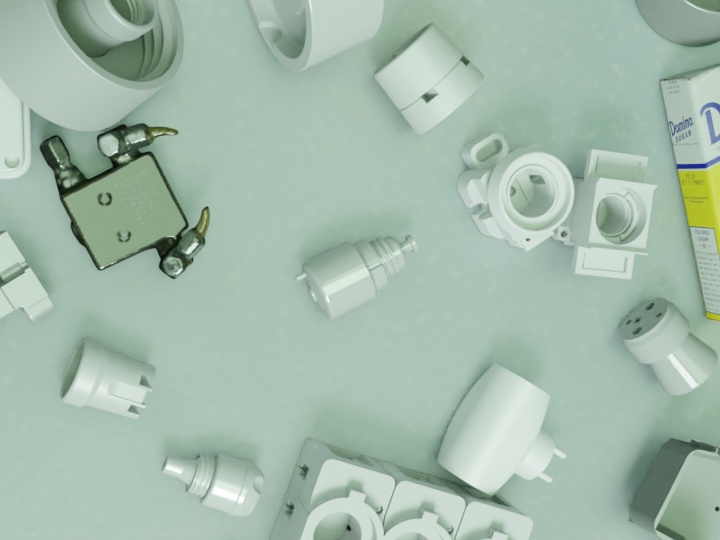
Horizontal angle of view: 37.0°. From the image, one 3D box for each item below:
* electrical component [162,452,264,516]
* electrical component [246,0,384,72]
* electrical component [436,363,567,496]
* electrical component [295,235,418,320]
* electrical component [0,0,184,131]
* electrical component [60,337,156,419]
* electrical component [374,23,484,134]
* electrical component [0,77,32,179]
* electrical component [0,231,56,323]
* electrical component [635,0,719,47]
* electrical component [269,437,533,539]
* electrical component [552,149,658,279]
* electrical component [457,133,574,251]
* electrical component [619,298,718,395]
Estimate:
[{"bbox_3d":[-0.093,0.130,0.671,0.061,0.035,0.035,22,90,-15],"label":"electrical component"},{"bbox_3d":[-0.025,-0.176,0.623,0.060,0.108,0.108,-22,101,-19],"label":"electrical component"},{"bbox_3d":[0.103,0.115,0.720,0.079,0.043,0.077,32,86,-17],"label":"electrical component"},{"bbox_3d":[0.000,0.000,0.681,0.078,0.040,0.040,-27,102,-12],"label":"electrical component"},{"bbox_3d":[-0.144,-0.137,0.585,0.108,0.060,0.108,29,51,-44],"label":"electrical component"},{"bbox_3d":[-0.151,0.066,0.646,0.046,0.040,0.040,22,89,-23],"label":"electrical component"},{"bbox_3d":[0.042,-0.121,0.673,0.055,0.055,0.047,-44,101,-8],"label":"electrical component"},{"bbox_3d":[-0.241,-0.089,0.594,0.113,0.057,0.078,-2,96,-16],"label":"electrical component"},{"bbox_3d":[-0.217,0.010,0.618,0.055,0.048,0.066,-34,104,-18],"label":"electrical component"},{"bbox_3d":[0.234,-0.207,0.726,0.099,0.064,0.099,0,86,-6],"label":"electrical component"},{"bbox_3d":[0.025,0.177,0.695,0.150,0.062,0.089,20,90,-17],"label":"electrical component"},{"bbox_3d":[0.158,-0.037,0.710,0.042,0.064,0.081,6,95,-18],"label":"electrical component"},{"bbox_3d":[0.103,-0.050,0.696,0.058,0.057,0.078,-33,103,-10],"label":"electrical component"},{"bbox_3d":[0.213,0.052,0.744,0.045,0.045,0.055,-46,105,-7],"label":"electrical component"}]
